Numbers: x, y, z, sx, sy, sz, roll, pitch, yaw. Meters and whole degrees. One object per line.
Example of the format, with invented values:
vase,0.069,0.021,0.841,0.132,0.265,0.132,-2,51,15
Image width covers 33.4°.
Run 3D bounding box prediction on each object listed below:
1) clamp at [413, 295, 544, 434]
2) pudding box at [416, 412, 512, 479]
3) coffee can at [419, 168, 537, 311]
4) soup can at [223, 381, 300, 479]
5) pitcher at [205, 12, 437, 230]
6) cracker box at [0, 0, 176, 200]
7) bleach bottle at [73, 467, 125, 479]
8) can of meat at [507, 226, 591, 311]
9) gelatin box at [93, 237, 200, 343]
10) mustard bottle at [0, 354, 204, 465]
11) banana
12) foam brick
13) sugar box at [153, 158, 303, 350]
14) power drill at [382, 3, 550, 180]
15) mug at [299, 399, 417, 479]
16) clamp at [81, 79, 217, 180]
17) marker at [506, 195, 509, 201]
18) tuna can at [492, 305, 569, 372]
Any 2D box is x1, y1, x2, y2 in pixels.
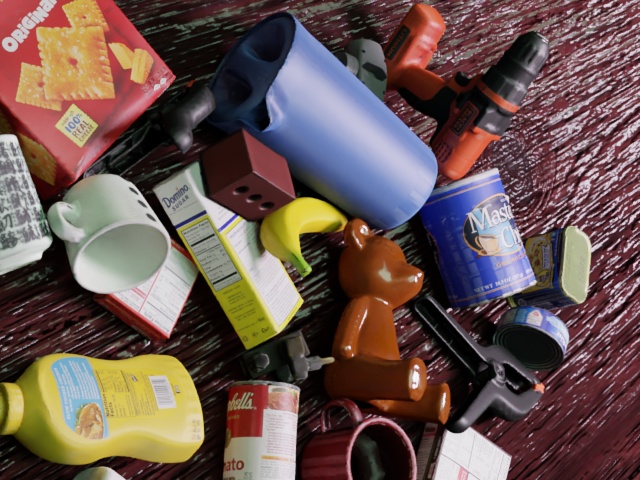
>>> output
clamp,0.186,0.148,1.224,0.209,0.036,0.164,15,51,-47
pudding box,0.156,0.255,1.174,0.113,0.039,0.090,39,53,-27
coffee can,0.178,-0.001,1.230,0.102,0.103,0.140,-19,90,-43
soup can,-0.054,0.187,0.991,0.068,0.069,0.102,17,66,-37
pitcher,0.008,-0.121,1.112,0.242,0.145,0.149,36,74,-32
cracker box,-0.250,-0.169,0.929,0.213,0.072,0.164,50,50,-17
bleach bottle,-0.123,0.301,0.900,0.250,0.068,0.102,46,52,-24
can of meat,0.285,0.038,1.325,0.057,0.084,0.102,29,59,-32
gelatin box,-0.156,0.038,0.975,0.073,0.030,0.089,41,53,-27
mustard bottle,-0.194,0.139,0.883,0.191,0.058,0.096,7,47,-39
banana,-0.020,-0.011,1.070,0.069,0.037,0.197,48,21,-3
foam brick,-0.068,-0.059,0.998,0.078,0.053,0.051,30,37,-54
sugar box,-0.085,0.007,1.016,0.176,0.048,0.093,58,20,-7
power drill,0.150,-0.187,1.190,0.057,0.185,0.188,16,27,-44
mug,0.030,0.213,1.047,0.093,0.082,0.117,-18,89,-43
clamp,-0.135,-0.106,0.980,0.039,0.120,0.171,62,38,-25
marker,0.226,0.002,1.328,0.020,0.020,0.121,19,65,-36
tuna can,0.251,0.117,1.269,0.086,0.086,0.033,45,49,-22
